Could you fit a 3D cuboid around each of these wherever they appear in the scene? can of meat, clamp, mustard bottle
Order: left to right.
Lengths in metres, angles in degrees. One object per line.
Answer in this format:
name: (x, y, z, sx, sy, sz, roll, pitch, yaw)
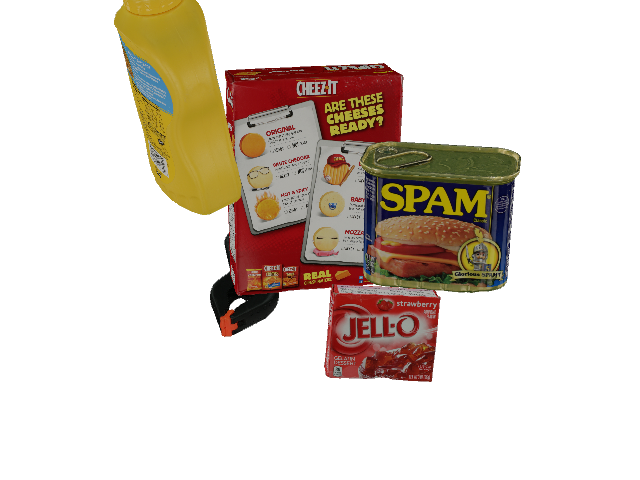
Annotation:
mustard bottle: (-0.105, -0.115, 0.752, 0.058, 0.191, 0.096, -26, 46, -18)
clamp: (-0.070, 0.048, 1.249, 0.120, 0.039, 0.171, -1, 39, 13)
can of meat: (0.077, -0.015, 0.703, 0.102, 0.084, 0.057, 5, 24, 10)

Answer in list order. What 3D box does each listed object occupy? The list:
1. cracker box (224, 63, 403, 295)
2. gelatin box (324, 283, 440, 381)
cracker box: (-0.009, -0.061, 1.045, 0.164, 0.214, 0.072, -4, 21, -12)
gelatin box: (0.050, 0.076, 0.875, 0.089, 0.073, 0.030, 3, 13, -4)
